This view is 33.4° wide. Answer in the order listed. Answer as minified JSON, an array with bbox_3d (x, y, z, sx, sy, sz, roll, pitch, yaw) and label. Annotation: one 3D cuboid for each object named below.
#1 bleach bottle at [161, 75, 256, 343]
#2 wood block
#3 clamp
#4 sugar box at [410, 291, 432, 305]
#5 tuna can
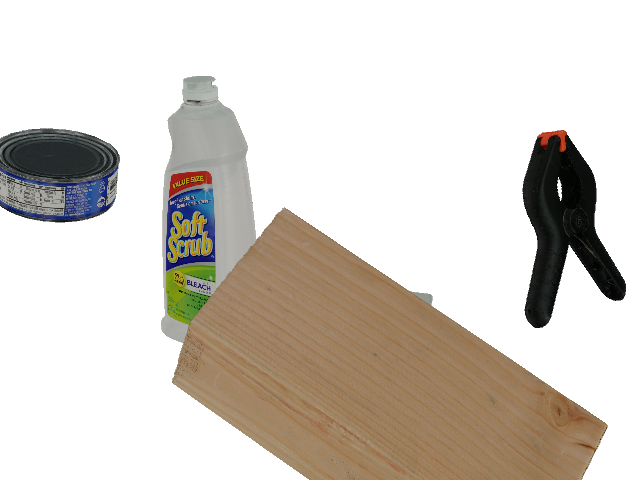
[{"bbox_3d":[-0.107,-0.025,0.977,0.103,0.251,0.067,15,28,37],"label":"bleach bottle"},{"bbox_3d":[0.033,0.088,0.578,0.206,0.090,0.090,34,-31,6],"label":"wood block"},{"bbox_3d":[0.210,-0.008,0.943,0.120,0.171,0.039,-25,10,-39],"label":"clamp"},{"bbox_3d":[0.050,0.134,0.803,0.048,0.176,0.093,7,28,8],"label":"sugar box"},{"bbox_3d":[-0.182,-0.045,0.735,0.086,0.034,0.086,8,27,-4],"label":"tuna can"}]
